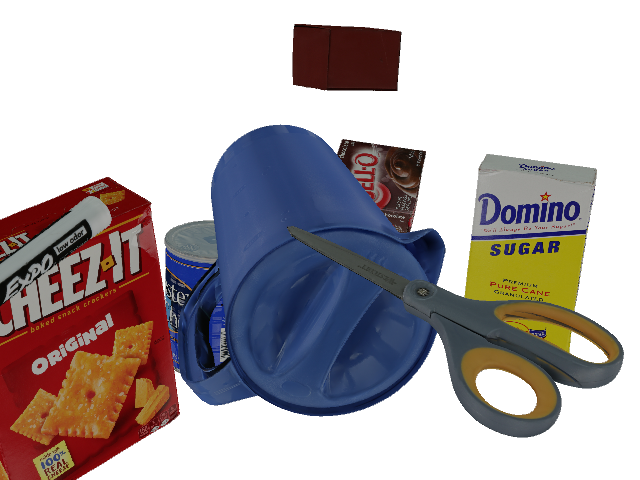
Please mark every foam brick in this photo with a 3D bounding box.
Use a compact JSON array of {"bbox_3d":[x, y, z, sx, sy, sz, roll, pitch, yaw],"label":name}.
[{"bbox_3d":[0.022,-0.153,0.898,0.078,0.051,0.053,-5,16,-35],"label":"foam brick"}]

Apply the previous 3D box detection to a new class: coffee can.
[{"bbox_3d":[-0.115,0.062,1.138,0.103,0.140,0.103,3,22,-1],"label":"coffee can"}]

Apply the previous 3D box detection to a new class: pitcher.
[{"bbox_3d":[-0.022,0.011,0.751,0.149,0.145,0.243,6,23,-14],"label":"pitcher"}]

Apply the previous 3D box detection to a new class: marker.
[{"bbox_3d":[-0.151,0.016,0.525,0.020,0.020,0.120,0,32,41],"label":"marker"}]

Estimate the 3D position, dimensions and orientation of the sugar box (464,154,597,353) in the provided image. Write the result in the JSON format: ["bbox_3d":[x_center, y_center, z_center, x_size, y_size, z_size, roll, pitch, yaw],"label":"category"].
[{"bbox_3d":[0.169,0.022,0.884,0.093,0.176,0.048,9,25,15],"label":"sugar box"}]

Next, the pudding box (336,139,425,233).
[{"bbox_3d":[0.054,-0.053,1.072,0.090,0.039,0.113,10,37,7],"label":"pudding box"}]

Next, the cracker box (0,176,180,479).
[{"bbox_3d":[-0.200,0.081,0.832,0.163,0.214,0.072,-28,39,-36],"label":"cracker box"}]

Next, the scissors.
[{"bbox_3d":[0.053,0.045,0.556,0.202,0.016,0.096,16,42,20],"label":"scissors"}]
